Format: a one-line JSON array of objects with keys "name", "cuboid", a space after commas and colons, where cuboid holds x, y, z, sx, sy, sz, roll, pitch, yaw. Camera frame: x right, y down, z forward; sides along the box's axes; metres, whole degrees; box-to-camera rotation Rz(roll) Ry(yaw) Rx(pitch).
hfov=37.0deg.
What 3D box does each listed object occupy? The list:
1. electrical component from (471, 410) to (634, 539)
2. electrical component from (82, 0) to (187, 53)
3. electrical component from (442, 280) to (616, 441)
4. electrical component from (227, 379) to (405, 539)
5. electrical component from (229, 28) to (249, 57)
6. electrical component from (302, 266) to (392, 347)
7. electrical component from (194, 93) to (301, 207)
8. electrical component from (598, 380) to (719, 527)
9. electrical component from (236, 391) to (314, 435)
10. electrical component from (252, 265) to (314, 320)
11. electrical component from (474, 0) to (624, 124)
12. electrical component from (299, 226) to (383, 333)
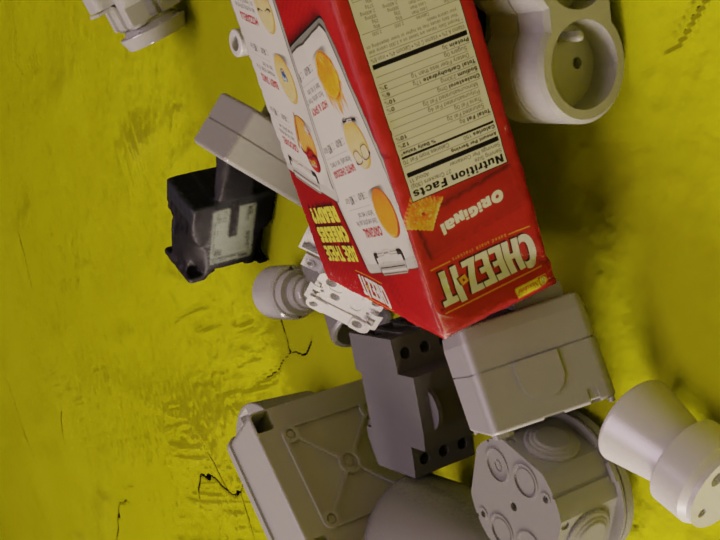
[{"name": "electrical component", "cuboid": [0.100, 0.116, 0.566, 0.080, 0.051, 0.080, 33, 131, 50]}, {"name": "electrical component", "cuboid": [-0.176, -0.212, 0.863, 0.058, 0.078, 0.057, 9, 130, 58]}, {"name": "electrical component", "cuboid": [0.079, 0.045, 0.537, 0.096, 0.062, 0.061, 99, 153, -83]}, {"name": "electrical component", "cuboid": [-0.016, 0.139, 0.717, 0.108, 0.109, 0.056, 61, 145, 22]}, {"name": "electrical component", "cuboid": [-0.052, -0.149, 0.688, 0.048, 0.062, 0.048, 33, 131, 49]}, {"name": "electrical component", "cuboid": [-0.012, 0.013, 0.720, 0.065, 0.044, 0.044, 60, 148, 33]}, {"name": "electrical component", "cuboid": [-0.051, -0.093, 0.711, 0.047, 0.083, 0.075, 34, 93, 49]}, {"name": "electrical component", "cuboid": [0.142, 0.082, 0.484, 0.055, 0.045, 0.045, 41, 136, 44]}, {"name": "electrical component", "cuboid": [-0.042, 0.143, 0.812, 0.108, 0.060, 0.108, 34, 131, 49]}, {"name": "electrical component", "cuboid": [-0.047, 0.016, 0.781, 0.078, 0.040, 0.040, -2, 102, 59]}, {"name": "electrical component", "cuboid": [0.073, -0.136, 0.491, 0.074, 0.052, 0.138, 14, 115, 57]}, {"name": "electrical component", "cuboid": [0.000, 0.000, 0.656, 0.081, 0.063, 0.042, 26, 143, -2]}]
